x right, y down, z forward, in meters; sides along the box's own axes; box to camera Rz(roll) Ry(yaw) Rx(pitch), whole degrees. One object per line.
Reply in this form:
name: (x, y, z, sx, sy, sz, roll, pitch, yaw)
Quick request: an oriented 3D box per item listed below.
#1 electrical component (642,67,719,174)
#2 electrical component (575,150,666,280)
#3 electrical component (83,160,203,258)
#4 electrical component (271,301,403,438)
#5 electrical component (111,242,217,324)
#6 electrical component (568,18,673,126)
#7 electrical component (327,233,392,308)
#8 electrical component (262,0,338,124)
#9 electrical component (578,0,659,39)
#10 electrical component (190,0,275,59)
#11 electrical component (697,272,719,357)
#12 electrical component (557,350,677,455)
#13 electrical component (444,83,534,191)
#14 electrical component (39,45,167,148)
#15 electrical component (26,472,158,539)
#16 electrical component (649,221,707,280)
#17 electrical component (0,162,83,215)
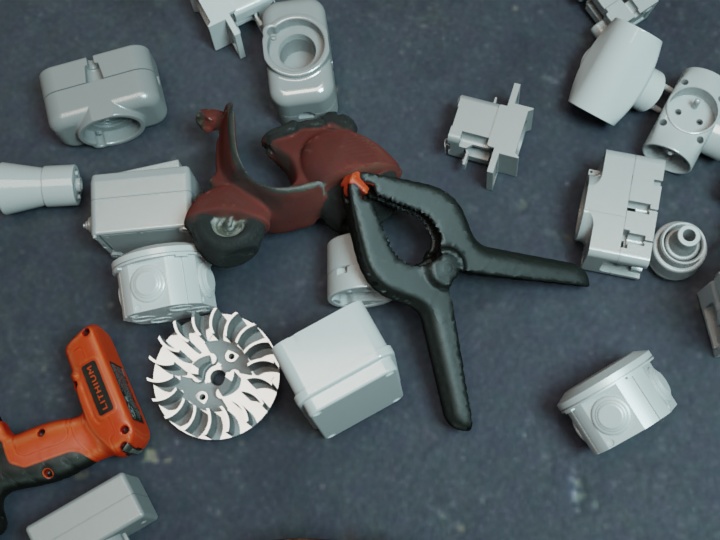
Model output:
electrical component: (0.283, -0.114, 0.877, 0.079, 0.044, 0.077, 28, 78, 11)
electrical component: (0.205, -0.045, 0.860, 0.056, 0.050, 0.089, 11, 76, 6)
electrical component: (-0.179, -0.049, 0.878, 0.096, 0.061, 0.061, -5, 74, 2)
electrical component: (-0.014, 0.078, 0.807, 0.078, 0.113, 0.057, -28, 72, -4)
electrical component: (-0.154, 0.011, 0.851, 0.080, 0.080, 0.051, -10, 79, 1)
electrical component: (0.224, -0.156, 0.888, 0.079, 0.044, 0.077, 22, 105, -23)
electrical component: (0.000, 0.000, 0.858, 0.055, 0.055, 0.047, -5, 71, 2)
electrical component: (-0.051, -0.176, 0.906, 0.054, 0.059, 0.095, -7, 74, 1)
electrical component: (0.215, -0.232, 0.914, 0.066, 0.048, 0.055, -34, 83, -6)
electrical component: (-0.110, -0.231, 0.935, 0.064, 0.042, 0.081, -27, 75, -8)
electrical component: (0.314, 0.014, 0.785, 0.089, 0.150, 0.061, -11, 76, 0)
electrical component: (0.193, 0.098, 0.807, 0.080, 0.080, 0.051, -31, 80, -5)
electrical component: (0.106, -0.113, 0.889, 0.064, 0.042, 0.081, 17, 76, 9)
electrical component: (-0.216, -0.143, 0.910, 0.095, 0.053, 0.059, -16, 74, -1)
electrical component: (-0.194, 0.208, 0.815, 0.083, 0.047, 0.075, -30, 75, -5)
electrical component: (0.251, -0.018, 0.844, 0.043, 0.062, 0.043, -1, 74, 3)
electrical component: (-0.266, -0.070, 0.900, 0.065, 0.044, 0.044, -3, 74, -2)
